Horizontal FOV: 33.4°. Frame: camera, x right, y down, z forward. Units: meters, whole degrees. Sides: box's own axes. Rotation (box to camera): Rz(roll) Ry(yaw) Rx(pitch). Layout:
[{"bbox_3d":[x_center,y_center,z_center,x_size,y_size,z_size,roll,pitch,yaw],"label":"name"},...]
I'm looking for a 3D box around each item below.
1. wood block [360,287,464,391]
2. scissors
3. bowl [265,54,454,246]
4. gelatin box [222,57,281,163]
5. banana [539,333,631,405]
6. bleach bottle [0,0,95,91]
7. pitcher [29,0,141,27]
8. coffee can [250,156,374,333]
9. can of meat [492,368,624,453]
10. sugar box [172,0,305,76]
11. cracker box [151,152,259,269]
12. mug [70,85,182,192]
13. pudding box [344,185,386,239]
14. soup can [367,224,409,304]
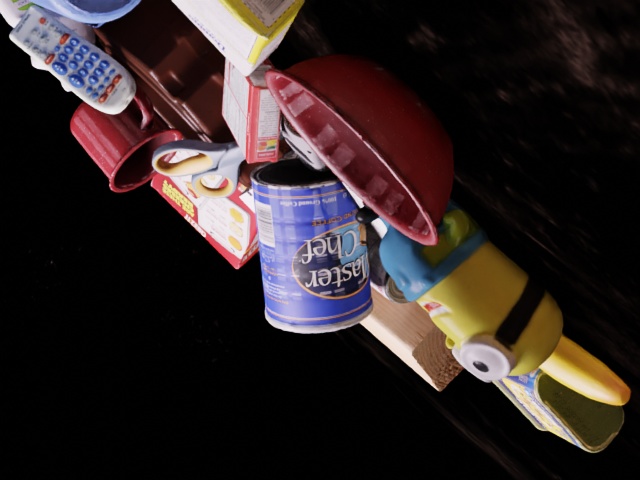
[{"bbox_3d":[0.076,0.052,1.117,0.206,0.091,0.090,40,171,42],"label":"wood block"},{"bbox_3d":[-0.068,-0.076,1.024,0.202,0.016,0.096,-5,147,26],"label":"scissors"},{"bbox_3d":[0.038,-0.071,0.713,0.162,0.055,0.162,44,174,5],"label":"bowl"},{"bbox_3d":[-0.057,-0.118,0.896,0.089,0.030,0.073,-118,28,-50],"label":"gelatin box"},{"bbox_3d":[0.169,0.070,0.876,0.198,0.037,0.069,43,175,17],"label":"banana"},{"bbox_3d":[-0.307,-0.270,1.107,0.068,0.102,0.251,61,-175,-85],"label":"bleach bottle"},{"bbox_3d":[-0.240,-0.264,0.951,0.148,0.145,0.243,1,-158,-39],"label":"pitcher"},{"bbox_3d":[-0.006,0.001,0.982,0.103,0.102,0.140,-146,47,-61],"label":"coffee can"},{"bbox_3d":[0.209,0.134,0.945,0.102,0.057,0.084,46,172,-17],"label":"can of meat"},{"bbox_3d":[-0.064,-0.174,0.761,0.093,0.048,0.176,46,177,-7],"label":"sugar box"},{"bbox_3d":[-0.118,-0.078,1.318,0.164,0.072,0.214,45,153,6],"label":"cracker box"},{"bbox_3d":[-0.200,-0.116,1.098,0.081,0.093,0.117,49,146,13],"label":"mug"},{"bbox_3d":[0.074,-0.017,0.919,0.090,0.039,0.113,41,171,40],"label":"pudding box"},{"bbox_3d":[0.059,0.010,1.049,0.102,0.068,0.068,39,172,42],"label":"soup can"}]
